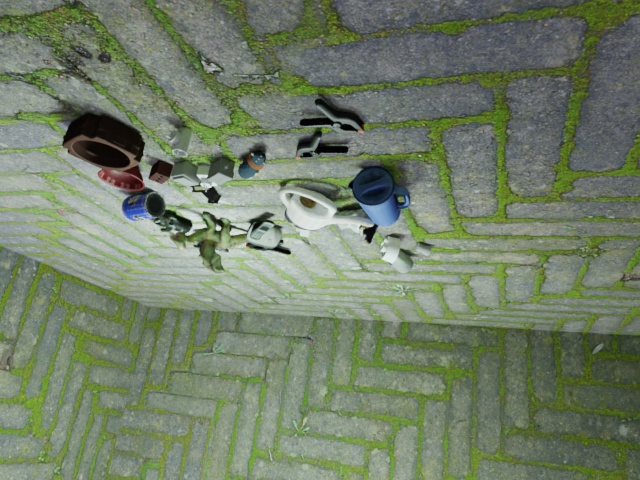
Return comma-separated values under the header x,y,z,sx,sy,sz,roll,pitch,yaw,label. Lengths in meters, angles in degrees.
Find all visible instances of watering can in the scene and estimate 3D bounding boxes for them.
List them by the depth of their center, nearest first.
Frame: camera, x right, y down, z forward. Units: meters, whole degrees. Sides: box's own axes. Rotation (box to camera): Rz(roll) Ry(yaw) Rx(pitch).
x,y,z,sx,sy,sz,roll,pitch,yaw,label
0.006,-0.092,1.836,0.347,0.106,0.221,24,157,-7,watering can

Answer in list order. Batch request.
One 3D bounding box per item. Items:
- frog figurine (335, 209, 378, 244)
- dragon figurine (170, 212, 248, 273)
x,y,z,sx,sy,sz,roll,pitch,yaw,label
0.136,-0.075,1.919,0.161,0.122,0.136,37,-172,35,frog figurine
-0.430,0.029,2.175,0.407,0.248,0.120,22,149,-30,dragon figurine
